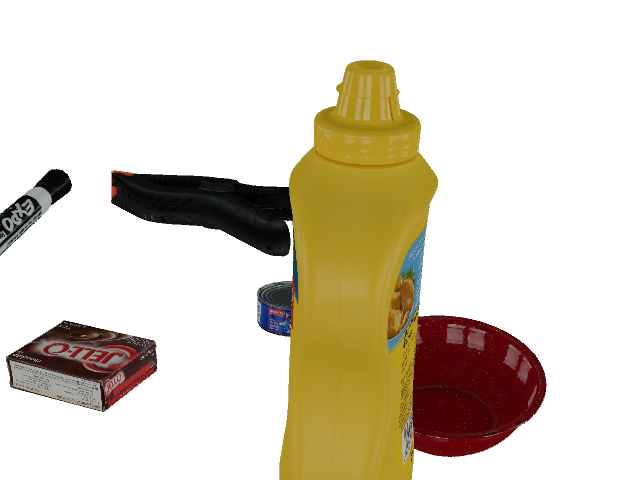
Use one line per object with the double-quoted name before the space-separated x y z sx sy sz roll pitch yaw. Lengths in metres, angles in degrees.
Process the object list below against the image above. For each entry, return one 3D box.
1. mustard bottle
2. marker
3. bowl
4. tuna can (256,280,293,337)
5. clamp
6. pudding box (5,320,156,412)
"mustard bottle" 0.015 0.022 0.437 0.058 0.192 0.096 8 25 11
"marker" -0.188 -0.012 0.654 0.020 0.020 0.121 0 30 21
"bowl" 0.106 0.131 0.901 0.162 0.055 0.162 0 32 0
"tuna can" -0.024 0.072 1.120 0.086 0.034 0.086 2 17 -1
"clamp" -0.076 -0.026 0.806 0.210 0.036 0.164 8 13 19
"pudding box" -0.227 0.118 1.021 0.114 0.039 0.089 8 21 24
